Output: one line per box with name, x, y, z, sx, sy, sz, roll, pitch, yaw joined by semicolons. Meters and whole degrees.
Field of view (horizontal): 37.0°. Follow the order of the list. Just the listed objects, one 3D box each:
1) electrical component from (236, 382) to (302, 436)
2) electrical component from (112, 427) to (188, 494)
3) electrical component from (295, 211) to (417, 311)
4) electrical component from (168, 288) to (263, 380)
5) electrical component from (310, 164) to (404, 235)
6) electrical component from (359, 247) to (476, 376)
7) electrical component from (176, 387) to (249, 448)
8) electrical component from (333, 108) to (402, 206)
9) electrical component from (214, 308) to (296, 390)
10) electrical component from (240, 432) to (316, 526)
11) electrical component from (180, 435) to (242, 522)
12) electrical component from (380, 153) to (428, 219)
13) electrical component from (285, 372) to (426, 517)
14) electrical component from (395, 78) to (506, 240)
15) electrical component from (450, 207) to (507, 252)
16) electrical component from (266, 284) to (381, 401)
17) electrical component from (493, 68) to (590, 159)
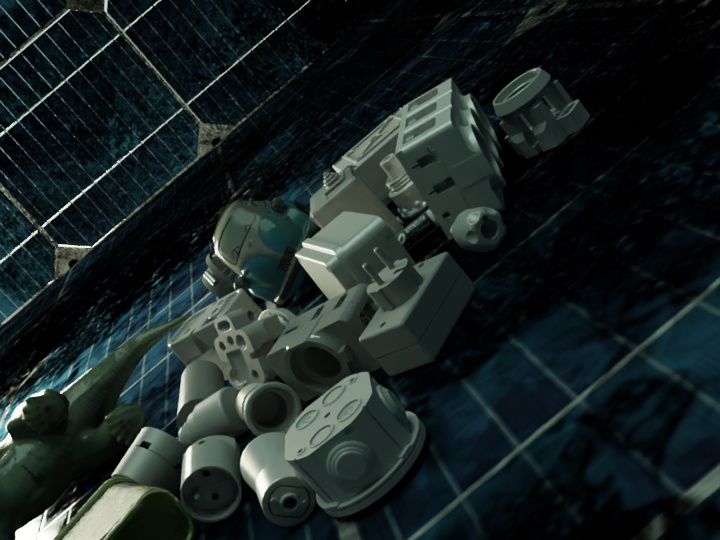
electrical component;-0.074;0.107;0.836;0.044;0.044;0.065;-44;11;-14
electrical component;-0.168;0.163;0.876;0.055;0.055;0.047;-20;29;51
electrical component;0.000;0.000;0.886;0.057;0.078;0.113;-40;15;-10
electrical component;-0.132;0.067;1.045;0.095;0.059;0.053;-27;20;40
electrical component;-0.009;-0.050;1.008;0.061;0.096;0.061;-40;16;9
electrical component;0.031;0.017;0.768;0.047;0.075;0.083;-25;22;44
electrical component;-0.124;0.128;0.892;0.078;0.040;0.040;-33;17;25
electrical component;0.033;-0.125;1.196;0.109;0.056;0.109;-41;15;-1
electrical component;-0.081;0.066;0.911;0.057;0.078;0.058;-25;2;-40
electrical component;-0.051;0.137;0.697;0.044;0.044;0.065;-41;20;-2
electrical component;-0.110;0.148;0.798;0.043;0.043;0.081;-39;15;3
electrical component;0.045;-0.084;1.043;0.048;0.062;0.048;-37;16;12
electrical component;-0.004;0.105;0.653;0.080;0.051;0.080;-37;16;12
electrical component;0.084;-0.103;0.944;0.062;0.089;0.150;-29;18;16
electrical component;0.088;-0.031;0.846;0.035;0.035;0.061;-44;14;-14
electrical component;-0.022;0.059;0.826;0.089;0.050;0.055;-28;20;37
electrical component;0.155;-0.140;0.950;0.078;0.057;0.058;-20;25;51
